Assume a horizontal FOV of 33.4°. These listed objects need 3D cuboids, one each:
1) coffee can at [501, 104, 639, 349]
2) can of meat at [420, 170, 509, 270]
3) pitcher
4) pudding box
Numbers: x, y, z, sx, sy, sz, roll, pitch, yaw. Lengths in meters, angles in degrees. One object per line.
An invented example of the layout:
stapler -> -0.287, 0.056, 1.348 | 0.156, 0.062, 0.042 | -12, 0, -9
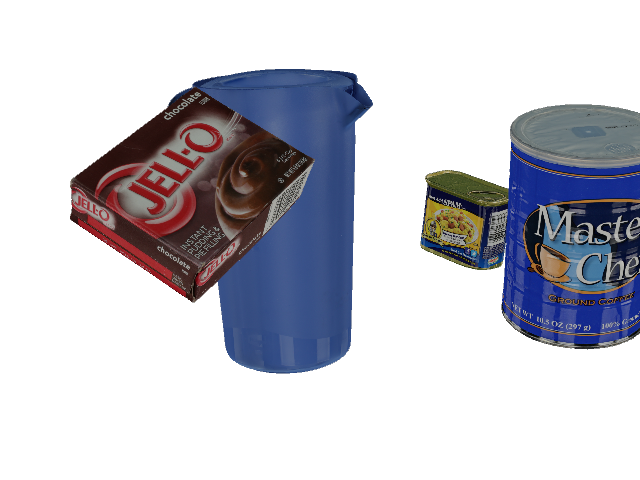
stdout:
coffee can -> 0.180, -0.011, 0.737 | 0.103, 0.140, 0.103 | -2, 26, 1
can of meat -> 0.161, -0.022, 1.181 | 0.057, 0.084, 0.102 | -16, 30, -42
pitcher -> -0.042, -0.020, 0.889 | 0.144, 0.243, 0.149 | -7, 15, -18
pudding box -> -0.072, -0.029, 0.605 | 0.090, 0.039, 0.113 | 33, 47, 13
